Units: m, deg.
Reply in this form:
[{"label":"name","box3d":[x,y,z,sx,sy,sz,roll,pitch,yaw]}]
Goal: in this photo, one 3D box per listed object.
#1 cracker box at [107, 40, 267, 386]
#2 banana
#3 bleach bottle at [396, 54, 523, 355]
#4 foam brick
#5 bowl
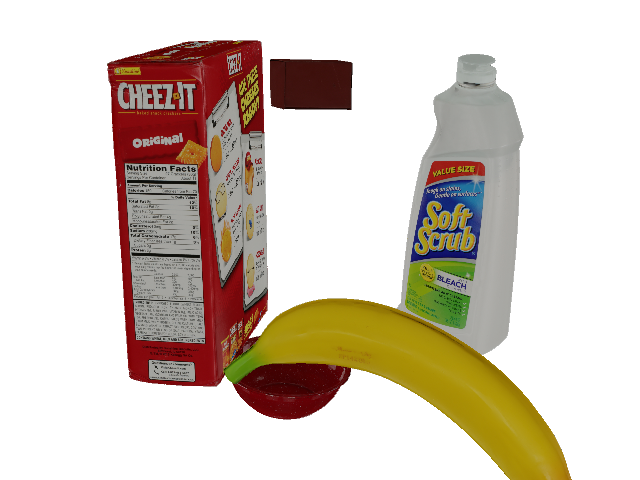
[{"label":"cracker box","box3d":[-0.087,-0.027,0.748,0.072,0.214,0.164,1,15,9]},{"label":"banana","box3d":[0.050,0.077,0.571,0.198,0.070,0.037,21,11,10]},{"label":"bleach bottle","box3d":[0.116,-0.032,0.892,0.103,0.251,0.067,21,34,37]},{"label":"foam brick","box3d":[-0.010,-0.166,1.137,0.078,0.051,0.053,-2,12,-19]},{"label":"bowl","box3d":[-0.043,0.178,1.340,0.162,0.055,0.162,3,22,-1]}]
